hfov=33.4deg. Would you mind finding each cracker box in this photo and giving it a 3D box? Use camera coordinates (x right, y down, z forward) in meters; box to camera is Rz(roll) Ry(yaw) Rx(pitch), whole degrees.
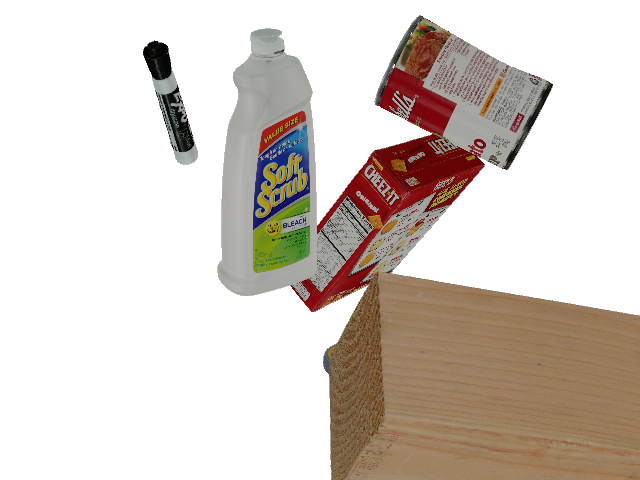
[{"bbox_3d":[0.070,-0.025,1.244,0.163,0.072,0.214,-22,-25,-49],"label":"cracker box"}]

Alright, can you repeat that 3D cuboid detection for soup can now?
[{"bbox_3d":[0.097,-0.100,0.727,0.102,0.068,0.068,28,3,6],"label":"soup can"}]

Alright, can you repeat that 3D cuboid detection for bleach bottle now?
[{"bbox_3d":[-0.054,-0.076,1.031,0.102,0.251,0.068,-15,29,-26],"label":"bleach bottle"}]

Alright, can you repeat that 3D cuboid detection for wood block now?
[{"bbox_3d":[0.115,0.092,0.578,0.206,0.091,0.090,10,-41,-13],"label":"wood block"}]

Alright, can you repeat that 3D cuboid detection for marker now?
[{"bbox_3d":[-0.115,-0.105,0.821,0.020,0.020,0.121,0,-38,8],"label":"marker"}]

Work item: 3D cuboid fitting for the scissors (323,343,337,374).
[{"bbox_3d":[0.099,0.114,0.837,0.202,0.016,0.096,6,35,9],"label":"scissors"}]
